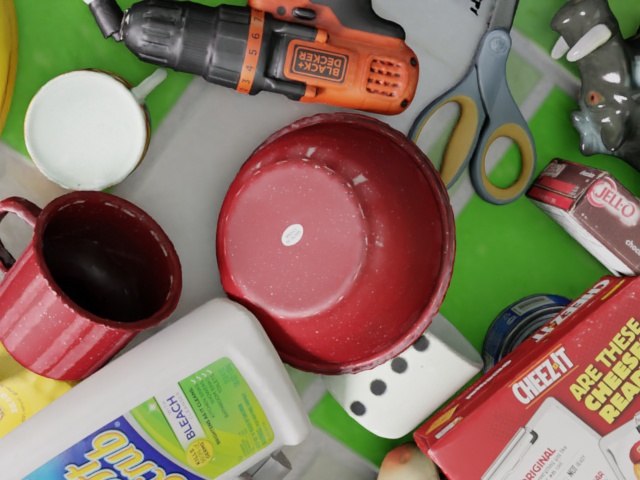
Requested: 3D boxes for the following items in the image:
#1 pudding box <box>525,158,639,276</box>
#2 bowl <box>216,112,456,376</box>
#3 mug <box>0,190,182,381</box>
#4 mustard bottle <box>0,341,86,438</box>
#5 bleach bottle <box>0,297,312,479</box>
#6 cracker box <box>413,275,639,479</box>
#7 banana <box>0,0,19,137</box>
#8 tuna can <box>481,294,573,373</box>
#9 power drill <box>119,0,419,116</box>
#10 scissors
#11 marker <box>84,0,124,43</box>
[{"bbox_3d":[0.192,-0.002,0.676,0.113,0.090,0.039,41,94,-11],"label":"pudding box"},{"bbox_3d":[-0.004,0.001,0.631,0.162,0.055,0.162,-2,86,25],"label":"bowl"},{"bbox_3d":[-0.150,0.023,0.627,0.117,0.093,0.082,40,130,-9],"label":"mug"},{"bbox_3d":[-0.231,0.142,0.666,0.096,0.058,0.191,35,94,-11],"label":"mustard bottle"},{"bbox_3d":[-0.130,0.137,0.597,0.250,0.068,0.102,-34,113,-22],"label":"bleach bottle"},{"bbox_3d":[0.186,0.153,0.644,0.164,0.072,0.213,-39,92,-5],"label":"cracker box"},{"bbox_3d":[-0.218,-0.092,0.643,0.070,0.037,0.198,9,97,10],"label":"banana"},{"bbox_3d":[0.154,0.081,0.714,0.086,0.034,0.086,-1,99,-7],"label":"tuna can"},{"bbox_3d":[-0.016,-0.178,0.642,0.184,0.057,0.188,10,101,-12],"label":"power drill"},{"bbox_3d":[0.126,-0.109,0.689,0.096,0.016,0.202,30,95,-12],"label":"scissors"},{"bbox_3d":[-0.150,-0.175,0.644,0.020,0.020,0.121,-30,101,-1],"label":"marker"}]
